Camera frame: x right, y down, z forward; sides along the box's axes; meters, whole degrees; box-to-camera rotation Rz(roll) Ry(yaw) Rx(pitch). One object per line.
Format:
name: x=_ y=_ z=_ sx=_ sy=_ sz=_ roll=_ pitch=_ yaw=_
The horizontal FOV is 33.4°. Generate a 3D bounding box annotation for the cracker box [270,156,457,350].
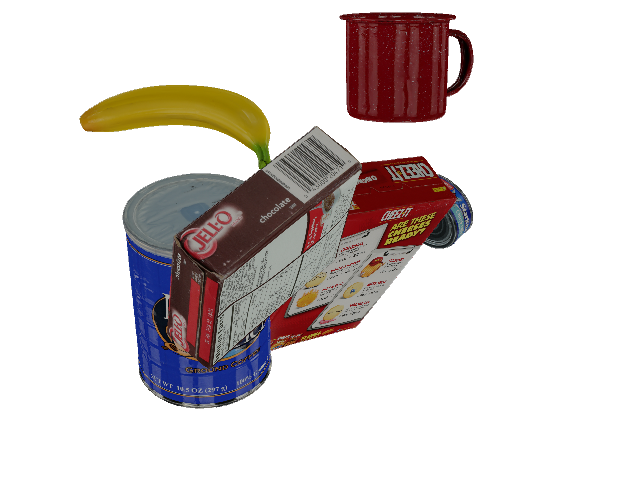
cracker box: x=0.013 y=0.015 z=1.071 sx=0.163 sy=0.072 sz=0.214 roll=-10 pitch=-35 yaw=-42

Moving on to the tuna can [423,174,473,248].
tuna can: x=0.130 y=-0.033 z=1.226 sx=0.086 sy=0.086 sz=0.033 roll=0 pitch=34 yaw=50

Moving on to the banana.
banana: x=-0.124 y=-0.114 z=0.972 sx=0.198 sy=0.037 sz=0.069 roll=12 pitch=48 yaw=21

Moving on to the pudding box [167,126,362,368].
pudding box: x=-0.031 y=0.004 z=0.572 sx=0.113 sy=0.039 sz=0.090 roll=-39 pitch=-21 yaw=-32

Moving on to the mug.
mug: x=0.072 y=-0.142 z=0.867 sx=0.117 sy=0.081 sz=0.093 roll=-8 pitch=17 yaw=-27

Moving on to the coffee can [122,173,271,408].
coffee can: x=-0.087 y=0.036 z=0.780 sx=0.103 sy=0.140 sz=0.103 roll=1 pitch=34 yaw=-1
